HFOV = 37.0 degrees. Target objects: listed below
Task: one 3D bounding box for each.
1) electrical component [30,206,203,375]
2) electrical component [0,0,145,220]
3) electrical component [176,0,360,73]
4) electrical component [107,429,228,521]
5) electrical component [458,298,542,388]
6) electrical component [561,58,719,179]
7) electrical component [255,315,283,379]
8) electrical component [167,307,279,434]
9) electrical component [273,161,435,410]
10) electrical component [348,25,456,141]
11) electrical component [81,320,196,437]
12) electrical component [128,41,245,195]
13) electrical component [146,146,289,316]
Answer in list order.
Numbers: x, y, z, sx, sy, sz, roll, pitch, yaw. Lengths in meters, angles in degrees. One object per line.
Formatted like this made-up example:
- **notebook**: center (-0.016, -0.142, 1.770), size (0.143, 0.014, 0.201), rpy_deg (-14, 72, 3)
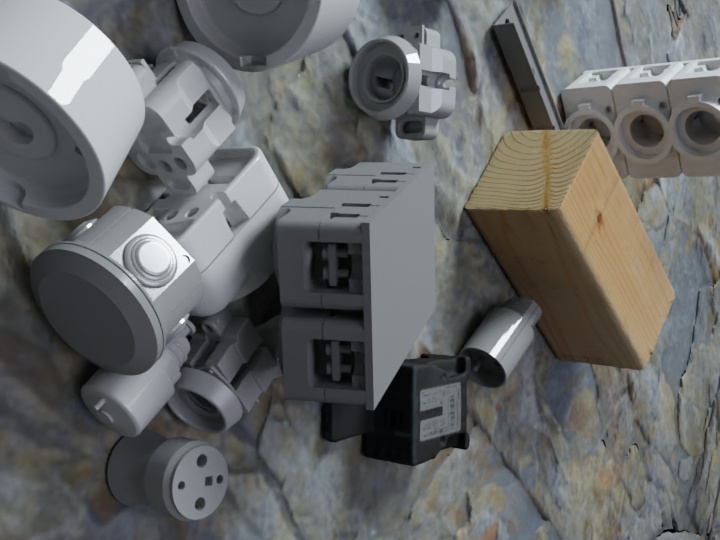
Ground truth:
- **electrical component**: center (-0.126, 0.011, 0.559), size (0.051, 0.080, 0.080), rpy_deg (-51, 128, -42)
- **electrical component**: center (-0.153, -0.082, 0.503), size (0.108, 0.108, 0.060), rpy_deg (55, 47, -36)
- **electrical component**: center (-0.048, -0.172, 0.621), size (0.060, 0.108, 0.108), rpy_deg (-26, 112, -53)
- **electrical component**: center (-0.108, 0.115, 0.603), size (0.045, 0.055, 0.045), rpy_deg (-4, 95, -50)
- **electrical component**: center (0.118, 0.053, 0.876), size (0.081, 0.043, 0.043), rpy_deg (-49, 127, -36)
- **electrical component**: center (0.263, -0.131, 0.954), size (0.062, 0.150, 0.089), rpy_deg (-40, 121, -43)
- **electrical component**: center (-0.046, 0.044, 0.689), size (0.061, 0.035, 0.035), rpy_deg (-32, 116, -52)
- **electrical component**: center (-0.084, 0.063, 0.637), size (0.055, 0.048, 0.066), rpy_deg (-59, 135, -38)
- **electrical component**: center (0.000, 0.000, 0.667), size (0.186, 0.060, 0.105), rpy_deg (-47, 138, -69)
- **electrical component**: center (0.029, -0.132, 0.751), size (0.057, 0.058, 0.078), rpy_deg (-2, 94, -53)
- **electrical component**: center (-0.119, 0.057, 0.598), size (0.078, 0.040, 0.040), rpy_deg (-51, 128, -35)
- **electrical component**: center (-0.101, -0.090, 0.599), size (0.057, 0.058, 0.078), rpy_deg (-54, 130, -29)
- **electrical component**: center (-0.084, -0.020, 0.625), size (0.095, 0.054, 0.059), rpy_deg (-53, 129, -34)
